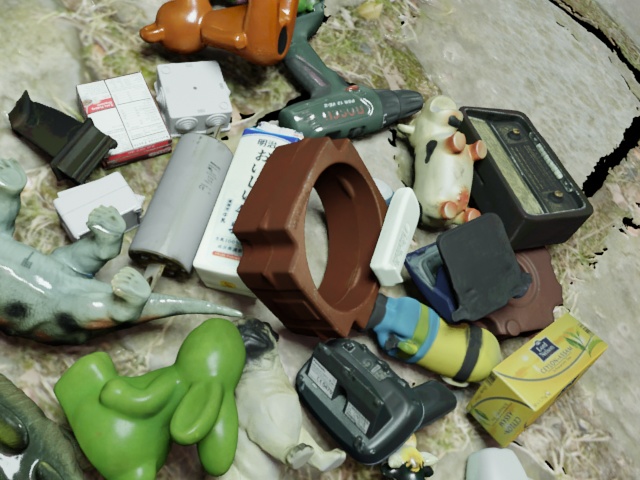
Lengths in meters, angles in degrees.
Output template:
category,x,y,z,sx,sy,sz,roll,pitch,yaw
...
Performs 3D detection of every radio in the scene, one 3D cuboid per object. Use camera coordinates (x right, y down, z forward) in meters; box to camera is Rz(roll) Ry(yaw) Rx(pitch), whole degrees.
category,x,y,z,sx,sy,sz,roll,pitch,yaw
radio,0.287,-0.097,0.795,0.131,0.073,0.230,-3,54,-20

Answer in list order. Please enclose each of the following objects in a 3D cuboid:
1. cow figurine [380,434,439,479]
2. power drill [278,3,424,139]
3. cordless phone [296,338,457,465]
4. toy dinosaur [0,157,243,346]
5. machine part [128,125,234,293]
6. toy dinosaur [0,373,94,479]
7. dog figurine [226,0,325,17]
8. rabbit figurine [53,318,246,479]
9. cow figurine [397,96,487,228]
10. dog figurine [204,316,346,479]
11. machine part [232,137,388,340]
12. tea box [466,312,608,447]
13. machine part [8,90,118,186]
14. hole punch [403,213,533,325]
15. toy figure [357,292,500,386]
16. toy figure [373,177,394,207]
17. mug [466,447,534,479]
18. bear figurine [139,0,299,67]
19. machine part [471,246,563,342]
category,x,y,z,sx,sy,sz,roll,pitch,yaw
cow figurine,0.102,0.294,0.601,0.068,0.098,0.167,-3,70,-12
power drill,0.021,-0.243,0.804,0.232,0.086,0.207,-27,87,-22
cordless phone,0.078,0.176,0.655,0.184,0.088,0.147,-2,30,-45
toy dinosaur,-0.299,0.040,0.550,0.404,0.192,0.131,34,36,-15
machine part,-0.166,-0.043,0.659,0.079,0.079,0.243,22,64,-9
toy dinosaur,-0.267,0.196,0.466,0.471,0.198,0.105,40,66,2
dog figurine,-0.118,-0.380,0.796,0.219,0.108,0.191,-38,87,-22
rabbit figurine,-0.143,0.147,0.518,0.170,0.121,0.159,-39,43,-10
cow figurine,0.171,-0.114,0.779,0.085,0.127,0.194,9,82,-34
dog figurine,-0.088,0.199,0.595,0.172,0.121,0.191,-37,54,-4
machine part,-0.001,-0.002,0.633,0.200,0.087,0.201,53,48,-40
tea box,0.276,0.175,0.684,0.169,0.098,0.068,-23,54,-31
machine part,-0.315,-0.123,0.644,0.139,0.039,0.084,33,84,14
hole punch,0.181,0.040,0.678,0.142,0.092,0.115,-20,87,-31
toy figure,0.140,0.126,0.683,0.180,0.089,0.082,28,69,-8
toy figure,0.050,-0.076,0.755,0.154,0.057,0.064,38,24,1
mug,0.227,0.308,0.646,0.109,0.080,0.107,3,58,-13
bear figurine,-0.134,-0.303,0.714,0.196,0.131,0.120,19,30,13
machine part,0.261,0.059,0.768,0.179,0.056,0.179,7,66,-16
